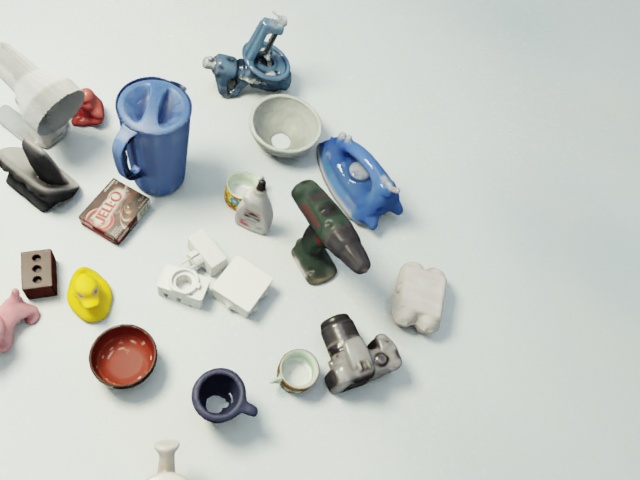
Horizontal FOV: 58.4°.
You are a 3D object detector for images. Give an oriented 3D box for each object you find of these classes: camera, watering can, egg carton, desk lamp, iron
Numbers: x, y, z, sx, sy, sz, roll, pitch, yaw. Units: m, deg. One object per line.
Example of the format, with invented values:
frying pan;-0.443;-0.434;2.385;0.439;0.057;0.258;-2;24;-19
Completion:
camera;0.069;0.205;1.096;0.143;0.100;0.136;-15;67;-20
watering can;-0.237;0.397;0.866;0.101;0.194;0.172;-19;69;-22
egg carton;0.206;0.119;1.193;0.107;0.069;0.150;17;60;-4
desk lamp;-0.564;-0.273;1.127;0.203;0.213;0.118;36;60;7
iron;0.083;-0.156;1.266;0.119;0.141;0.258;-31;73;-25

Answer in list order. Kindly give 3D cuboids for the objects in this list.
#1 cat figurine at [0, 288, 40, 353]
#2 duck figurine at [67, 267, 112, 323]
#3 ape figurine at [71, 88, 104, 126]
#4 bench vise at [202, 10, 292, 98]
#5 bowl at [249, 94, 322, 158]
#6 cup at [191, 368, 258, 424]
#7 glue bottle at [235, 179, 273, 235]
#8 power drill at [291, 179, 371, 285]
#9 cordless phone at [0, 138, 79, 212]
cat figurine;-0.549;0.137;0.970;0.067;0.117;0.128;29;60;3
duck figurine;-0.424;0.090;1.044;0.078;0.086;0.104;-16;68;-21
ape figurine;-0.496;-0.288;1.221;0.077;0.092;0.076;35;60;6
bench vise;-0.151;-0.411;1.297;0.208;0.219;0.121;-23;70;-23
bowl;-0.083;-0.248;1.312;0.167;0.074;0.167;6;62;-11
cup;-0.165;0.284;1.000;0.118;0.095;0.092;24;60;0
glue bottle;-0.127;-0.073;1.152;0.078;0.173;0.037;20;60;-3
power drill;0.010;0.004;1.125;0.076;0.208;0.229;-23;70;-23
cordless phone;-0.544;-0.152;1.084;0.147;0.185;0.094;33;60;5
